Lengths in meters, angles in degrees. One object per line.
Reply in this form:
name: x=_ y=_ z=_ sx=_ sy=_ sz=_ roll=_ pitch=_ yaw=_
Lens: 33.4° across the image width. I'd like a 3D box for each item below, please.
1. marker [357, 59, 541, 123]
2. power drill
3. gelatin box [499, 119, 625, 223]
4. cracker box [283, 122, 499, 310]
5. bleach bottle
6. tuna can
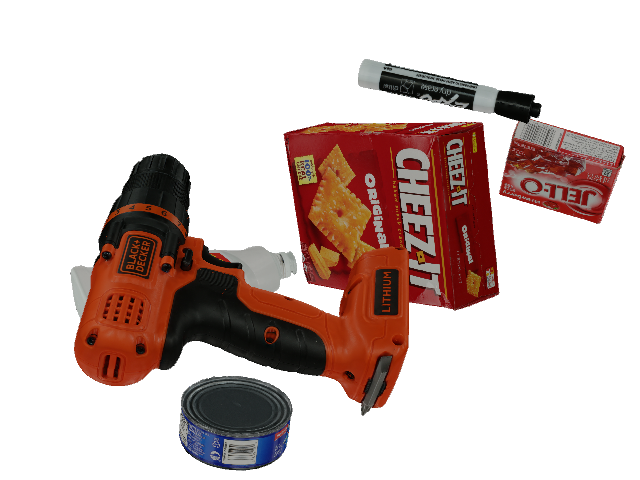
marker: x=0.084 y=-0.098 z=0.700 sx=0.121 sy=0.020 sz=0.020 roll=15 pitch=4 yaw=15
power drill: x=-0.042 y=0.024 z=0.644 sx=0.187 sy=0.057 sz=0.184 roll=11 pitch=41 yaw=-5
gelatin box: x=0.197 y=-0.056 z=0.878 sx=0.089 sy=0.030 sz=0.073 roll=19 pitch=-34 yaw=13
cracker box: x=0.063 y=-0.029 z=1.032 sx=0.071 sy=0.164 sz=0.214 roll=-18 pitch=17 yaw=-37
bleach bottle: x=-0.151 y=0.049 z=1.226 sx=0.250 sy=0.068 sz=0.103 roll=-13 pitch=36 yaw=-20
tuna can: x=-0.066 y=0.140 z=0.822 sx=0.086 sy=0.034 sz=0.086 roll=6 pitch=22 yaw=-3
